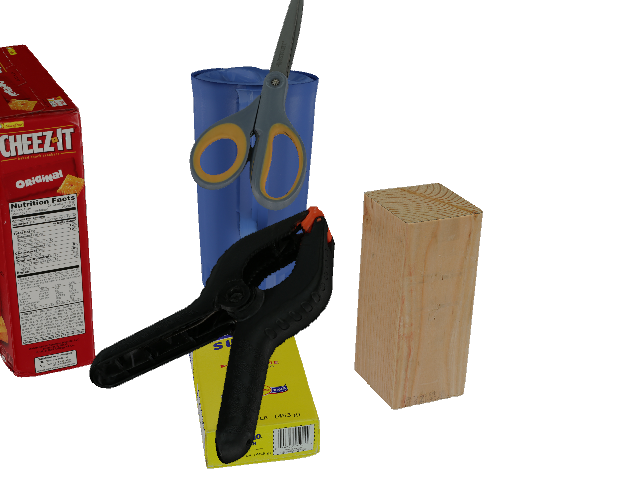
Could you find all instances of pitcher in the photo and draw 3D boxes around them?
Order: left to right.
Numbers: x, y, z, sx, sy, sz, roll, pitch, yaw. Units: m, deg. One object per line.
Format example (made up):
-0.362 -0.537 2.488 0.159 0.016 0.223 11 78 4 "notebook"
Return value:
-0.073 -0.059 1.133 0.145 0.243 0.148 16 21 40 "pitcher"

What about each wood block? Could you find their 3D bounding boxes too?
0.098 0.056 1.093 0.090 0.206 0.091 -8 25 -23 "wood block"

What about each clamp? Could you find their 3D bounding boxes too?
-0.042 0.052 0.631 0.120 0.171 0.039 35 -21 32 "clamp"

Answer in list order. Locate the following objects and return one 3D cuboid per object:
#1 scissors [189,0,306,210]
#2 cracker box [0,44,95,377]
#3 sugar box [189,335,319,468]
-0.054 -0.111 0.821 0.096 0.202 0.016 -4 -28 -2 "scissors"
-0.236 -0.025 0.833 0.072 0.214 0.164 -11 30 -25 "cracker box"
-0.062 0.116 0.912 0.093 0.048 0.176 -4 33 -11 "sugar box"
